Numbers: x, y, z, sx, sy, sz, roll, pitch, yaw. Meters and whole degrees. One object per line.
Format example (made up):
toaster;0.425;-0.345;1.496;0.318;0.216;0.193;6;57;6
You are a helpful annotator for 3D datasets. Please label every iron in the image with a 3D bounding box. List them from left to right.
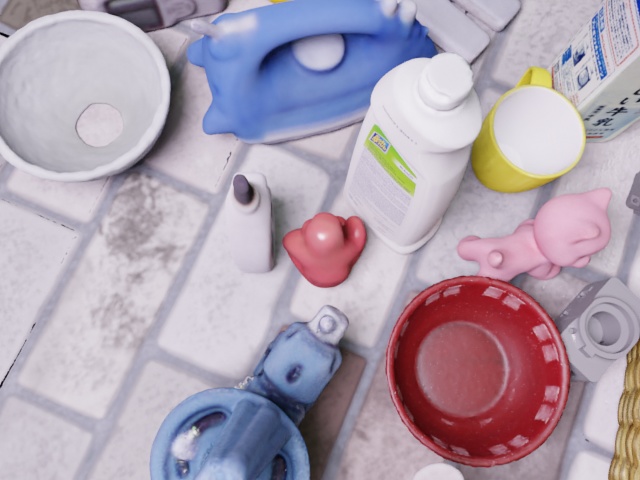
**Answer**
iron;0.005;-0.181;0.533;0.258;0.141;0.118;-14;78;-6

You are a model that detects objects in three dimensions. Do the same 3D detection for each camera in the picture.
camera;-0.178;-0.295;0.569;0.143;0.101;0.137;-15;78;-7

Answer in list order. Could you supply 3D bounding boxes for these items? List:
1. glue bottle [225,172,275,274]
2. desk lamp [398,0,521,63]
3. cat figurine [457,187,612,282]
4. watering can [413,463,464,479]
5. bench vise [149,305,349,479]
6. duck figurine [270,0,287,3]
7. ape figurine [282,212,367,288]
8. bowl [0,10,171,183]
glue bottle;-0.058;-0.022;0.476;0.037;0.173;0.078;0;77;-3
desk lamp;0.120;-0.308;0.532;0.203;0.213;0.118;40;78;6
cat figurine;0.200;0.001;0.514;0.128;0.117;0.067;-19;79;-7
watering can;0.107;0.255;0.411;0.101;0.194;0.173;-39;82;-11
bench vise;-0.056;0.132;0.417;0.121;0.219;0.207;17;77;1
duck figurine;-0.038;-0.305;0.587;0.077;0.086;0.104;-6;77;-5
ape figurine;0.005;0.002;0.516;0.078;0.092;0.076;7;77;-1
bowl;-0.218;-0.124;0.541;0.167;0.074;0.167;1;77;-3
